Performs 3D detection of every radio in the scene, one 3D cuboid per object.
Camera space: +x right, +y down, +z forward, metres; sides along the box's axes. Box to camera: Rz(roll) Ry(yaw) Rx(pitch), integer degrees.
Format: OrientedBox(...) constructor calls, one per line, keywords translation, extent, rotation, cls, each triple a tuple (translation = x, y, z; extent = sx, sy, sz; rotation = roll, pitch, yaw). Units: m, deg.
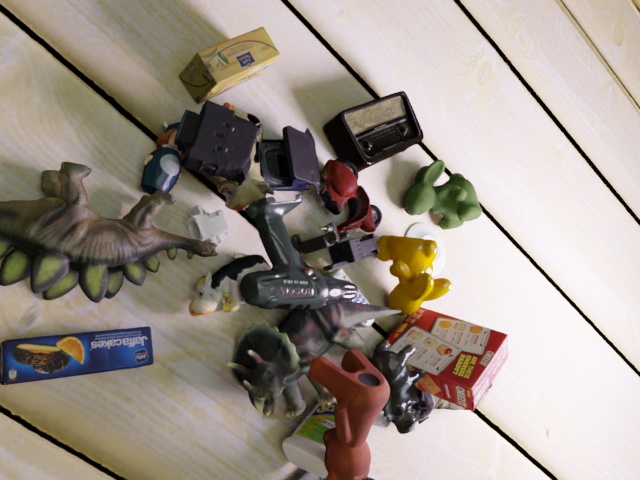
OrientedBox(translation=(0.129, -0.245, 1.222), extent=(0.229, 0.073, 0.131), rotation=(-28, 94, -36), cls="radio")

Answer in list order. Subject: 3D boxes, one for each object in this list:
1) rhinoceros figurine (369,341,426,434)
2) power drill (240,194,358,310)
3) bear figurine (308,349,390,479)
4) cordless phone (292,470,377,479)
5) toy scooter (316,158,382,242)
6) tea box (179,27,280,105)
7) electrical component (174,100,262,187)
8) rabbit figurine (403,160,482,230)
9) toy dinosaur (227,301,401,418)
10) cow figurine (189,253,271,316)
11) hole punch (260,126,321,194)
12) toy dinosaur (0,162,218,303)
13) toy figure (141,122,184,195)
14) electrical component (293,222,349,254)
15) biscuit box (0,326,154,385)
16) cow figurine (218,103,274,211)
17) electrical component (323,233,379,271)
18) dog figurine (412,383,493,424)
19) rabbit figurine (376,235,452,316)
OrientedBox(translation=(0.145, 0.276, 0.994), extent=(0.112, 0.073, 0.190), rotation=(-52, 133, -45), cls="rhinoceros figurine")
OrientedBox(translation=(-0.045, 0.026, 0.962), extent=(0.232, 0.086, 0.207), rotation=(-7, 81, -37), cls="power drill")
OrientedBox(translation=(0.041, 0.297, 0.878), extent=(0.120, 0.132, 0.195), rotation=(-4, 117, -43), cls="bear figurine")
OrientedBox(translation=(0.030, 0.444, 0.899), extent=(0.146, 0.184, 0.088), rotation=(-25, 97, -37), cls="cordless phone")
OrientedBox(translation=(0.049, -0.073, 1.123), extent=(0.135, 0.075, 0.183), rotation=(-45, 108, -33), cls="toy scooter")
OrientedBox(translation=(-0.172, -0.334, 1.027), extent=(0.169, 0.098, 0.068), rotation=(-38, 101, -37), cls="tea box")
OrientedBox(translation=(-0.178, -0.167, 0.920), extent=(0.134, 0.058, 0.115), rotation=(18, 68, -17), cls="electrical component")
OrientedBox(translation=(0.277, -0.106, 1.263), extent=(0.170, 0.121, 0.159), rotation=(-2, 84, -20), cls="rabbit figurine")
OrientedBox(translation=(-0.012, 0.181, 0.991), extent=(0.405, 0.131, 0.192), rotation=(-40, 102, -41), cls="toy dinosaur")
OrientedBox(translation=(-0.158, 0.075, 0.942), extent=(0.167, 0.068, 0.098), rotation=(-12, 79, -39), cls="cow figurine")
OrientedBox(translation=(-0.062, -0.155, 1.071), extent=(0.115, 0.092, 0.142), rotation=(8, 67, -57), cls="hole punch")
OrientedBox(translation=(-0.380, -0.012, 0.796), extent=(0.471, 0.105, 0.198), rotation=(13, 74, -26), cls="toy dinosaur")
OrientedBox(translation=(-0.263, -0.147, 0.941), extent=(0.064, 0.058, 0.154), rotation=(61, 39, -56), cls="toy figure")
OrientedBox(translation=(-0.003, -0.003, 1.057), extent=(0.078, 0.102, 0.045), rotation=(-21, 93, -61), cls="electrical component")
OrientedBox(translation=(-0.352, 0.167, 0.789), extent=(0.202, 0.059, 0.063), rotation=(-1, 78, -35), cls="biscuit box")
OrientedBox(translation=(-0.147, -0.146, 1.004), extent=(0.127, 0.085, 0.195), rotation=(14, 69, -24), cls="cow figurine")
OrientedBox(translation=(0.054, 0.026, 1.099), extent=(0.119, 0.075, 0.047), rotation=(-15, 87, -33), cls="electrical component")
OrientedBox(translation=(0.261, 0.343, 1.152), extent=(0.190, 0.121, 0.172), rotation=(-40, 99, -20), cls="dog figurine")
OrientedBox(translation=(0.202, 0.081, 1.152), extent=(0.122, 0.163, 0.173), rotation=(16, 88, -40), cls="rabbit figurine")
